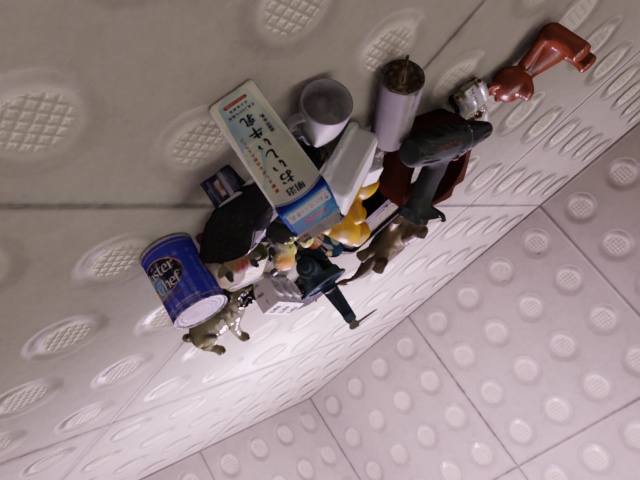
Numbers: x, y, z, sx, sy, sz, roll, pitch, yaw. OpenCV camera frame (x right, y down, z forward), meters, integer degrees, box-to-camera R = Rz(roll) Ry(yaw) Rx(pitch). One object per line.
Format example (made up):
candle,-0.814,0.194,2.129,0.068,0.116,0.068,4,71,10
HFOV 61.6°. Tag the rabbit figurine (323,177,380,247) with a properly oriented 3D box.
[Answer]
rabbit figurine,0.058,-0.089,1.164,0.173,0.122,0.162,-54,147,9

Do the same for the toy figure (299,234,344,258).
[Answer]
toy figure,-0.004,-0.004,1.226,0.058,0.064,0.154,-55,139,5

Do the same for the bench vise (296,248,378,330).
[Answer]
bench vise,0.022,0.116,1.320,0.129,0.241,0.223,-36,168,-3

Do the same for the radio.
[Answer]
radio,0.111,-0.059,1.324,0.229,0.073,0.131,-44,158,24

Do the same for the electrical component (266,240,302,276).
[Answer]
electrical component,-0.087,0.027,1.222,0.102,0.078,0.045,-32,-175,7

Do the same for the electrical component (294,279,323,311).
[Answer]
electrical component,-0.043,0.150,1.577,0.134,0.058,0.115,-17,151,-42

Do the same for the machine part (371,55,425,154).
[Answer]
machine part,0.136,-0.236,0.963,0.079,0.079,0.243,-30,159,-13

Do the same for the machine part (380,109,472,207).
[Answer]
machine part,0.230,-0.170,1.163,0.201,0.087,0.201,-25,135,-29

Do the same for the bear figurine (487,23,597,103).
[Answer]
bear figurine,0.459,-0.354,1.140,0.196,0.132,0.120,-49,153,20

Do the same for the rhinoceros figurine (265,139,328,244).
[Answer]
rhinoceros figurine,-0.047,-0.086,0.940,0.112,0.073,0.190,20,91,-85

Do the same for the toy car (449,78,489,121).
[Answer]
toy car,0.333,-0.288,1.184,0.073,0.056,0.201,-37,160,7

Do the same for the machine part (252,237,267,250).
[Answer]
machine part,-0.115,-0.011,1.132,0.139,0.039,0.084,-2,134,-53

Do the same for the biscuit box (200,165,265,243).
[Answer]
biscuit box,-0.135,-0.059,0.954,0.059,0.063,0.202,-36,160,1

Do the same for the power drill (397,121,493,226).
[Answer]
power drill,0.244,-0.135,1.073,0.232,0.086,0.207,-13,134,-37

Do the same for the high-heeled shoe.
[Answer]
high-heeled shoe,-0.099,-0.061,0.863,0.249,0.086,0.145,-34,-164,31

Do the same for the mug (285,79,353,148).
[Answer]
mug,-0.008,-0.185,0.849,0.109,0.081,0.107,-34,170,-17

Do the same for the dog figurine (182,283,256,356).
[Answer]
dog figurine,-0.243,0.168,1.273,0.172,0.121,0.190,-26,144,-31

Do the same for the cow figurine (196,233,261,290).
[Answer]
cow figurine,-0.175,0.037,1.014,0.085,0.127,0.194,-30,162,-22

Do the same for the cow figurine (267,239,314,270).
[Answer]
cow figurine,-0.057,-0.026,1.080,0.068,0.098,0.167,23,104,-36

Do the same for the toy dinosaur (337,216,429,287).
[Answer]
toy dinosaur,0.218,-0.021,1.506,0.471,0.105,0.198,-40,178,-7
